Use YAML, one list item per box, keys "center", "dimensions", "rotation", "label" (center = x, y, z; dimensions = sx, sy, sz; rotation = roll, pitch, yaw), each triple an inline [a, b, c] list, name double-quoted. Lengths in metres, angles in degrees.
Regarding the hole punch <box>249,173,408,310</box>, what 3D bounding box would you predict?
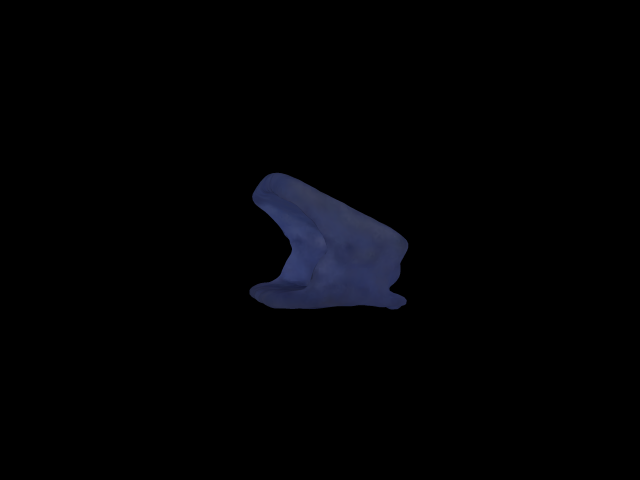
- center: [0.004, 0.001, 0.400]
  dimensions: [0.101, 0.091, 0.108]
  rotation: [0, 0, -17]
  label: "hole punch"
